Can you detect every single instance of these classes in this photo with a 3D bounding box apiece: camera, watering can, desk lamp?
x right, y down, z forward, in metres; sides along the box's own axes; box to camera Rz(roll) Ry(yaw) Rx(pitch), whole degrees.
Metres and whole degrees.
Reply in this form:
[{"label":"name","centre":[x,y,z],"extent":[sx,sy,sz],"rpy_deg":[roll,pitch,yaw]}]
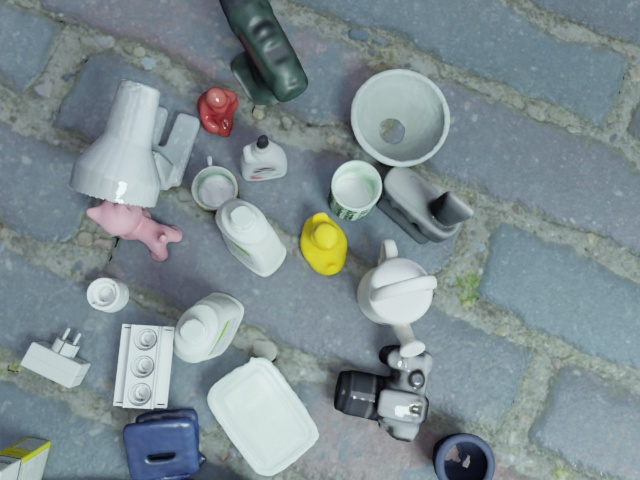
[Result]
[{"label":"camera","centre":[0.097,0.231,0.892],"extent":[0.137,0.100,0.143],"rpy_deg":[12,81,-3]},{"label":"watering can","centre":[0.122,0.085,0.868],"extent":[0.101,0.194,0.173],"rpy_deg":[-32,85,-8]},{"label":"desk lamp","centre":[-0.272,-0.137,0.859],"extent":[0.118,0.213,0.203],"rpy_deg":[16,81,-2]}]

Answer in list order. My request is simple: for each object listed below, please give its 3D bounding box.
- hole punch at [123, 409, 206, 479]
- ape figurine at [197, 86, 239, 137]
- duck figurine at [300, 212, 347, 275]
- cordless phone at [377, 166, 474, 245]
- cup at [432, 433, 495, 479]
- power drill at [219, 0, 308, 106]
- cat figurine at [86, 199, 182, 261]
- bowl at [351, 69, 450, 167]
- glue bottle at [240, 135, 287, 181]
[{"label":"hole punch","centre":[-0.232,0.312,0.858],"extent":[0.108,0.091,0.101],"rpy_deg":[-5,82,-5]},{"label":"ape figurine","centre":[-0.169,-0.221,0.941],"extent":[0.078,0.092,0.076],"rpy_deg":[-39,86,-9]},{"label":"duck figurine","centre":[0.008,0.003,0.926],"extent":[0.077,0.086,0.104],"rpy_deg":[-14,83,-6]},{"label":"cordless phone","centre":[0.170,-0.068,0.899],"extent":[0.147,0.185,0.094],"rpy_deg":[37,81,2]},{"label":"cup","centre":[0.218,0.352,0.887],"extent":[0.092,0.095,0.118],"rpy_deg":[-26,84,-8]},{"label":"power drill","centre":[-0.100,-0.305,0.900],"extent":[0.076,0.208,0.229],"rpy_deg":[-33,85,-8]},{"label":"cat figurine","centre":[-0.288,-0.026,0.889],"extent":[0.128,0.117,0.067],"rpy_deg":[30,81,0]},{"label":"bowl","centre":[0.130,-0.198,0.971],"extent":[0.167,0.074,0.167],"rpy_deg":[1,82,-5]},{"label":"glue bottle","centre":[-0.089,-0.131,0.893],"extent":[0.078,0.173,0.037],"rpy_deg":[-11,82,-6]}]
